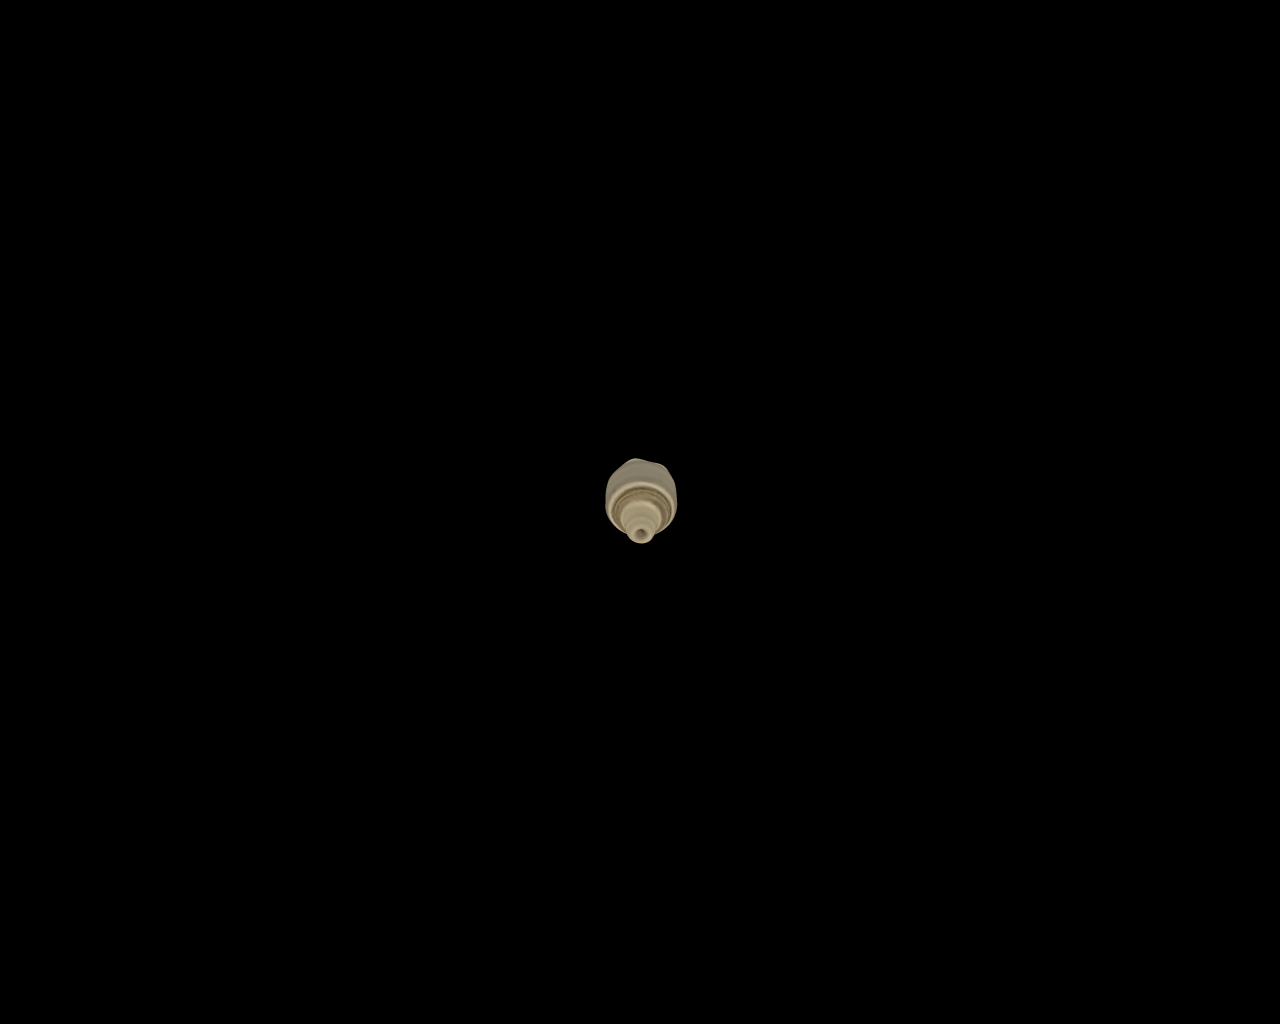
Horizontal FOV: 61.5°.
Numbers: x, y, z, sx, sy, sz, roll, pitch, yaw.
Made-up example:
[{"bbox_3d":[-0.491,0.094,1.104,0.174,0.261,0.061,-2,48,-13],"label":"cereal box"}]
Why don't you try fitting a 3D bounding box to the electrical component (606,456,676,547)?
[{"bbox_3d":[0.001,-0.003,0.650,0.043,0.043,0.062,0,32,0],"label":"electrical component"}]
